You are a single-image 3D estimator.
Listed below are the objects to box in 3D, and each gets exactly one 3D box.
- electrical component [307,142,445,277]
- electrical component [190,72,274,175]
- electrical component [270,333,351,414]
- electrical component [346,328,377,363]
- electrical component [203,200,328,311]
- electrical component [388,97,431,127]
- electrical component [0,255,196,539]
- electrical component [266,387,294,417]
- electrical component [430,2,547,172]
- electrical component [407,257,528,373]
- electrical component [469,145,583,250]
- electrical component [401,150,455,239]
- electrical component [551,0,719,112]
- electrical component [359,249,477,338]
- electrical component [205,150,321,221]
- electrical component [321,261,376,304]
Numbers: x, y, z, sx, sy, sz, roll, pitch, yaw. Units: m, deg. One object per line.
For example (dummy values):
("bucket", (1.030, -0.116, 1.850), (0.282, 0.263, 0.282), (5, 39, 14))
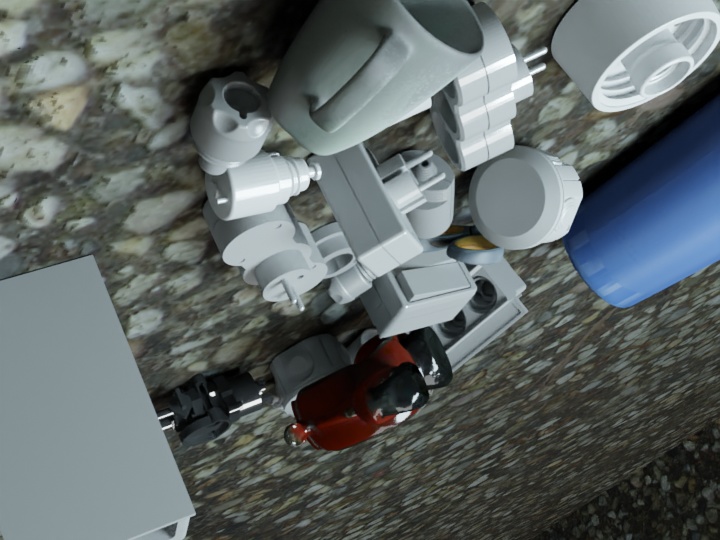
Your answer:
("electrical component", (0.020, -0.053, 0.718), (0.076, 0.083, 0.047), (-30, 158, 8))
("electrical component", (-0.075, -0.078, 0.609), (0.043, 0.043, 0.062), (-13, 155, -31))
("electrical component", (-0.043, 0.101, 1.034), (0.080, 0.051, 0.080), (-23, 158, -10))
("electrical component", (-0.003, 0.098, 1.083), (0.043, 0.043, 0.081), (-5, 150, -43))
("electrical component", (-0.058, -0.005, 0.750), (0.052, 0.073, 0.138), (-28, 158, 3))
("electrical component", (-0.003, -0.100, 0.641), (0.081, 0.043, 0.043), (-25, 158, -4))
("electrical component", (-0.189, 0.096, 0.676), (0.105, 0.186, 0.060), (-18, 156, -22))
("electrical component", (-0.065, 0.128, 1.084), (0.040, 0.040, 0.078), (-39, 155, 28))
("electrical component", (0.086, -0.120, 0.684), (0.074, 0.052, 0.138), (-25, 158, -4))
("electrical component", (0.096, 0.041, 1.024), (0.121, 0.078, 0.063), (-43, 170, 29))
("electrical component", (0.130, -0.057, 0.841), (0.080, 0.080, 0.051), (-41, 159, 32))
("electrical component", (0.048, -0.059, 0.789), (0.043, 0.043, 0.081), (-24, 158, -6))
("electrical component", (0.191, -0.151, 0.722), (0.108, 0.060, 0.108), (-23, 158, -10))
("electrical component", (0.054, 0.010, 0.925), (0.096, 0.061, 0.061), (-12, 154, -32))
("electrical component", (-0.061, -0.056, 0.677), (0.078, 0.040, 0.040), (-14, 155, -30))
("electrical component", (0.000, 0.000, 0.880), (0.061, 0.035, 0.035), (-33, 157, 10))
